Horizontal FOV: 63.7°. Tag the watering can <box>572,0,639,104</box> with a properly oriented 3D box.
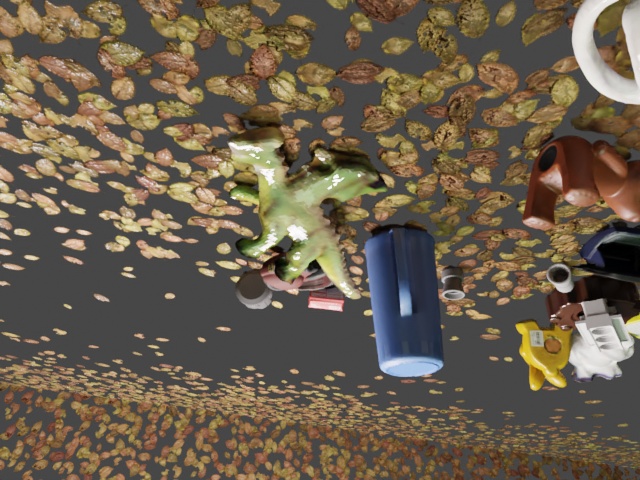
[{"bbox_3d":[0.407,-0.180,0.530,0.224,0.105,0.344,-1,-18,46],"label":"watering can"}]

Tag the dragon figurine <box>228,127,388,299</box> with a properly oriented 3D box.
[{"bbox_3d":[0.003,-0.042,0.838,0.406,0.125,0.239,33,-50,-31],"label":"dragon figurine"}]

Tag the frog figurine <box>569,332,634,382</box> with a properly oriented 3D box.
[{"bbox_3d":[0.648,0.244,1.193,0.137,0.156,0.125,7,39,15],"label":"frog figurine"}]
